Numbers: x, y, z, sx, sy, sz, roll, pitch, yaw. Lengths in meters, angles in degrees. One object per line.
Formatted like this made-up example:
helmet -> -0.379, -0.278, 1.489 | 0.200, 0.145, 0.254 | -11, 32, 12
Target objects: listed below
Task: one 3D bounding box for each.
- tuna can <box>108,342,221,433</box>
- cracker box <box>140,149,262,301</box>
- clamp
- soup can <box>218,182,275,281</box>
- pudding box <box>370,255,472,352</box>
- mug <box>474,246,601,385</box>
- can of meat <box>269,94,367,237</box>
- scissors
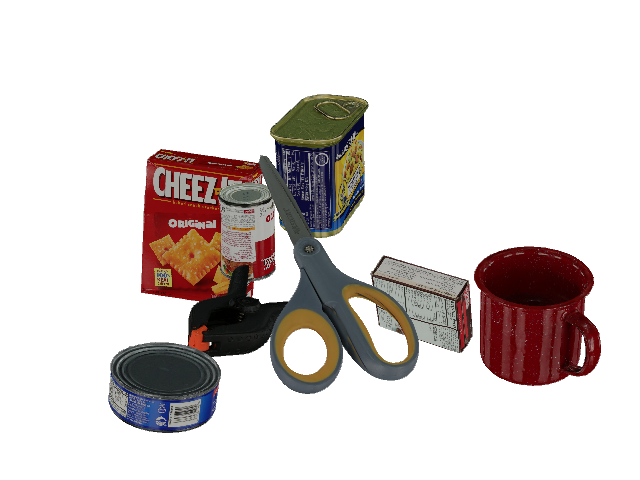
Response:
tuna can -> -0.122, 0.114, 0.834 | 0.086, 0.034, 0.086 | 8, 22, -3
cracker box -> -0.179, -0.016, 1.595 | 0.164, 0.214, 0.072 | 9, 19, 8
clamp -> -0.078, 0.068, 1.035 | 0.120, 0.039, 0.171 | 19, 22, 35
soup can -> -0.089, -0.011, 1.283 | 0.068, 0.102, 0.068 | 0, 26, 0
pudding box -> 0.117, 0.073, 1.230 | 0.114, 0.090, 0.039 | 15, 46, 27
mug -> 0.178, 0.067, 0.855 | 0.093, 0.081, 0.117 | -23, 35, -30
can of meat -> 0.001, -0.060, 0.854 | 0.057, 0.084, 0.102 | 7, 28, 18
scissors -> -0.019, 0.022, 0.671 | 0.096, 0.016, 0.202 | -29, 53, -22
